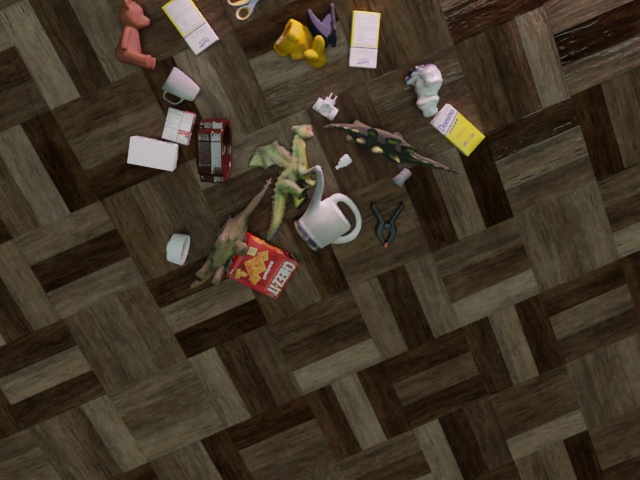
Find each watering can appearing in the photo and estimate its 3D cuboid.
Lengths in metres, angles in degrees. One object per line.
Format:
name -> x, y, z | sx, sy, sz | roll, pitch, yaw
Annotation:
watering can -> 0.005, -0.089, 1.775 | 0.224, 0.106, 0.341 | -36, 128, 6

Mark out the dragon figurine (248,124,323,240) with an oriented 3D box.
dragon figurine -> -0.138, -0.224, 1.782 | 0.243, 0.122, 0.409 | 40, 95, 5

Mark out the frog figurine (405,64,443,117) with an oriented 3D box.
frog figurine -> 0.363, -0.500, 1.718 | 0.124, 0.135, 0.160 | -30, 85, -25
